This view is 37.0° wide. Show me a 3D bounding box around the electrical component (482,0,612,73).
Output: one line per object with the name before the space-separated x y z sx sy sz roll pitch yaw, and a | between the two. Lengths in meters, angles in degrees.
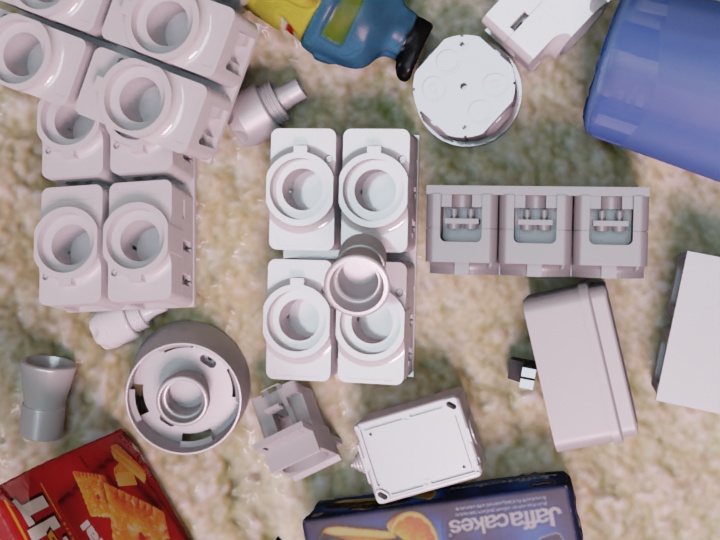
electrical component | 0.141 -0.192 0.781 0.056 0.050 0.089 44 99 6

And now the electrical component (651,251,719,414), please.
electrical component | 0.310 0.056 0.753 0.186 0.060 0.105 12 94 10

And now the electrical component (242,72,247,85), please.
electrical component | -0.110 -0.154 0.831 0.040 0.046 0.040 0 92 10

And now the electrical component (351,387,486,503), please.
electrical component | 0.040 0.131 0.805 0.096 0.061 0.061 -18 89 11

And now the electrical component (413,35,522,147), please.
electrical component | 0.079 -0.132 0.794 0.080 0.051 0.080 0 92 10

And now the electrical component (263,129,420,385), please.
electrical component | -0.013 -0.011 0.811 0.105 0.060 0.186 2 92 10

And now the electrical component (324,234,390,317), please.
electrical component | 0.000 0.000 0.742 0.044 0.065 0.044 1 110 4

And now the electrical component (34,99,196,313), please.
electrical component | -0.186 -0.065 0.824 0.105 0.060 0.186 -3 81 11

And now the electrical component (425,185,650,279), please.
electrical component | 0.126 -0.027 0.769 0.150 0.089 0.061 1 92 10

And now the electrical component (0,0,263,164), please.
electrical component | -0.180 -0.160 0.765 0.186 0.060 0.105 22 95 13

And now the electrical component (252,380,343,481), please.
electrical component | -0.050 0.121 0.818 0.042 0.081 0.063 -26 65 10

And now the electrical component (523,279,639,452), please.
electrical component | 0.160 0.067 0.773 0.057 0.078 0.113 -13 90 14

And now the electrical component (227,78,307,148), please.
electrical component | -0.071 -0.125 0.826 0.062 0.043 0.043 -29 87 9

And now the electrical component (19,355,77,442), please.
electrical component | -0.255 0.106 0.870 0.044 0.044 0.065 10 99 10

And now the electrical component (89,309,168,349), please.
electrical component | -0.183 0.038 0.857 0.061 0.035 0.035 -23 88 9

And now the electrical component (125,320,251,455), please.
electrical component | -0.137 0.094 0.848 0.099 0.064 0.099 0 100 -1
